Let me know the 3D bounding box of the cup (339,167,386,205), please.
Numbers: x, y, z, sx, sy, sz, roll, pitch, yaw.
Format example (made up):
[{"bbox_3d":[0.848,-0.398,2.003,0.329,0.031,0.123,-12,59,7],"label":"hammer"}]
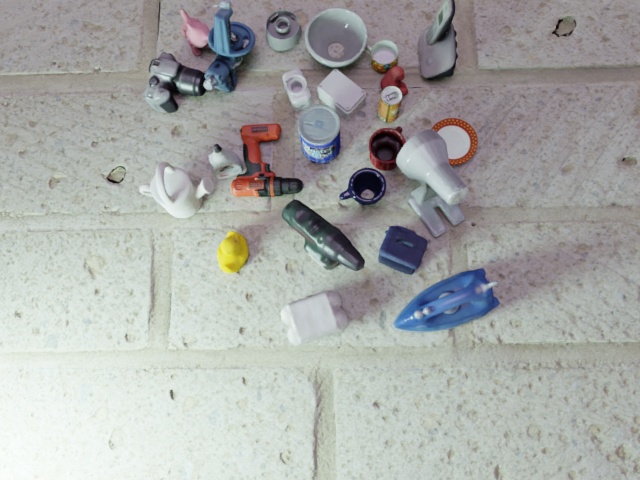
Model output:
[{"bbox_3d":[0.103,-0.116,1.415,0.118,0.095,0.091,-23,78,-3],"label":"cup"}]

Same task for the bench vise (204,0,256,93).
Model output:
[{"bbox_3d":[-0.231,-0.484,1.442,0.121,0.220,0.207,5,78,3],"label":"bench vise"}]

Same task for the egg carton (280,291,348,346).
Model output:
[{"bbox_3d":[-0.014,0.184,1.365,0.150,0.069,0.107,-20,78,-3],"label":"egg carton"}]

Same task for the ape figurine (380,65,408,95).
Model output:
[{"bbox_3d":[0.196,-0.416,1.480,0.076,0.092,0.078,3,78,3],"label":"ape figurine"}]

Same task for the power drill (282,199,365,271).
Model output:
[{"bbox_3d":[0.012,0.005,1.333,0.229,0.208,0.076,40,82,10],"label":"power drill"}]

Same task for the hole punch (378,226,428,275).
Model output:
[{"bbox_3d":[0.199,0.018,1.384,0.108,0.091,0.101,22,79,7],"label":"hole punch"}]

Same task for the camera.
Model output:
[{"bbox_3d":[-0.373,-0.409,1.491,0.136,0.101,0.143,14,78,5],"label":"camera"}]

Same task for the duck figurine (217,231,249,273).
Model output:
[{"bbox_3d":[-0.218,0.026,1.398,0.077,0.086,0.104,10,78,4],"label":"duck figurine"}]

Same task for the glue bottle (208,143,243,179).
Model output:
[{"bbox_3d":[-0.239,-0.199,1.403,0.078,0.173,0.037,-22,77,-3],"label":"glue bottle"}]

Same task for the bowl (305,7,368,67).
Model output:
[{"bbox_3d":[0.044,-0.524,1.517,0.167,0.075,0.167,0,77,2],"label":"bowl"}]

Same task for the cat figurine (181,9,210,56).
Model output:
[{"bbox_3d":[-0.330,-0.553,1.513,0.067,0.118,0.127,-32,78,-5],"label":"cat figurine"}]

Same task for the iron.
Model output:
[{"bbox_3d":[0.291,0.150,1.326,0.258,0.141,0.118,-23,78,-3],"label":"iron"}]

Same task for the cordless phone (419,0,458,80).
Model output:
[{"bbox_3d":[0.307,-0.507,1.449,0.094,0.185,0.147,-4,77,1],"label":"cordless phone"}]

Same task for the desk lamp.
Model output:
[{"bbox_3d":[0.273,-0.135,1.353,0.118,0.213,0.203,-32,78,-5],"label":"desk lamp"}]

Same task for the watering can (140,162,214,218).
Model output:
[{"bbox_3d":[-0.347,-0.128,1.380,0.173,0.194,0.101,-22,78,-3],"label":"watering can"}]
